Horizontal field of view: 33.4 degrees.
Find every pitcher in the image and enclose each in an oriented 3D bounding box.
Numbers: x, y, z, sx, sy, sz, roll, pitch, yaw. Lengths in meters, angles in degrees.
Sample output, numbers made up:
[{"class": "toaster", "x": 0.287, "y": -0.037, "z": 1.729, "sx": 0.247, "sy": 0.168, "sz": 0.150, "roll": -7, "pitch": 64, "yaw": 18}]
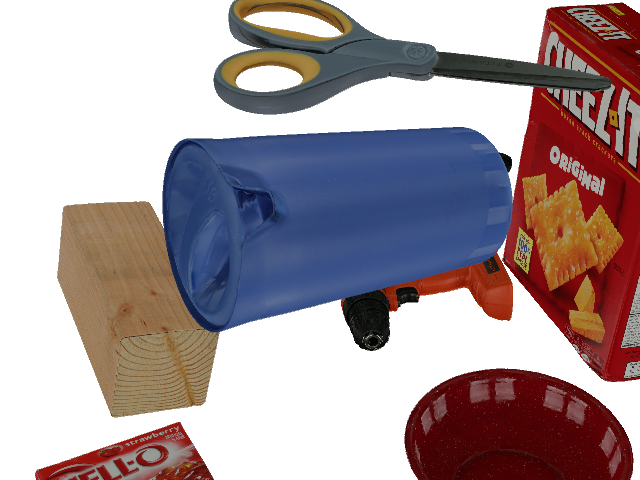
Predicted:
[{"class": "pitcher", "x": 0.011, "y": -0.017, "z": 0.787, "sx": 0.242, "sy": 0.145, "sz": 0.149, "roll": -9, "pitch": 35, "yaw": -28}]

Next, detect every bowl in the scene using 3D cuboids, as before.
[{"class": "bowl", "x": 0.141, "y": 0.166, "z": 0.778, "sx": 0.162, "sy": 0.055, "sz": 0.162, "roll": -1, "pitch": 35, "yaw": 0}]

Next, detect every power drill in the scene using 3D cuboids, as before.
[{"class": "power drill", "x": 0.115, "y": 0.060, "z": 1.192, "sx": 0.187, "sy": 0.057, "sz": 0.184, "roll": -3, "pitch": 28, "yaw": -3}]

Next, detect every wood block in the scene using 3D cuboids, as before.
[{"class": "wood block", "x": -0.175, "y": 0.057, "z": 0.993, "sx": 0.090, "sy": 0.091, "sz": 0.206, "roll": -4, "pitch": 36, "yaw": -27}]

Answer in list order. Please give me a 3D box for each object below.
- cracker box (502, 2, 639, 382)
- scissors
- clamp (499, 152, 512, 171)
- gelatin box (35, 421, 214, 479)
[{"class": "cracker box", "x": 0.201, "y": -0.035, "z": 0.741, "sx": 0.072, "sy": 0.214, "sz": 0.164, "roll": -7, "pitch": 34, "yaw": -16}, {"class": "scissors", "x": 0.034, "y": -0.081, "z": 0.536, "sx": 0.202, "sy": 0.096, "sz": 0.016, "roll": 21, "pitch": -37, "yaw": 20}, {"class": "clamp", "x": 0.075, "y": -0.051, "z": 0.994, "sx": 0.210, "sy": 0.036, "sz": 0.164, "roll": 11, "pitch": 32, "yaw": 19}, {"class": "gelatin box", "x": -0.106, "y": 0.142, "z": 0.592, "sx": 0.089, "sy": 0.030, "sz": 0.073, "roll": -16, "pitch": 28, "yaw": -20}]
